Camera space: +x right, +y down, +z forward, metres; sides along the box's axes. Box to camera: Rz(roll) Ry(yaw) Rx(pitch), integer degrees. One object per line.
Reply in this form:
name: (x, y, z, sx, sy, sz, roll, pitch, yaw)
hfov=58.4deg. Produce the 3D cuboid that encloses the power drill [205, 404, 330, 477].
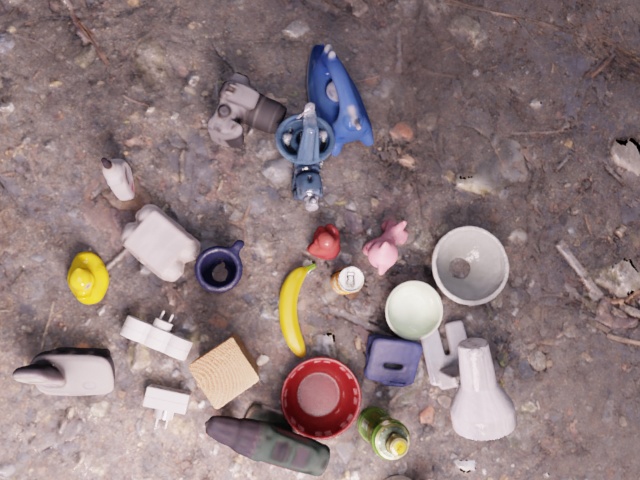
power drill: (-0.098, 0.363, 1.058, 0.229, 0.208, 0.076, 21, 81, -4)

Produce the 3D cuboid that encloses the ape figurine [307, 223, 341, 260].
ape figurine: (0.011, 0.004, 1.176, 0.078, 0.092, 0.076, -29, 87, -10)

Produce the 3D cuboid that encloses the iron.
iron: (0.034, -0.317, 1.194, 0.119, 0.141, 0.258, -18, 85, -9)

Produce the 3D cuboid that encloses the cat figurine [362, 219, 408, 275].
cat figurine: (0.138, 0.011, 1.178, 0.067, 0.117, 0.128, 38, 80, -1)

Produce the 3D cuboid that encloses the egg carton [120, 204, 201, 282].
egg carton: (-0.319, 0.007, 1.145, 0.150, 0.069, 0.107, 39, 80, -1)

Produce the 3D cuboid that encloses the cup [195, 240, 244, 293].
cup: (-0.192, 0.051, 1.143, 0.092, 0.095, 0.118, 37, 80, -1)

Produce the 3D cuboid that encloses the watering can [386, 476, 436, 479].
watering can: (0.167, 0.528, 1.077, 0.101, 0.194, 0.173, 23, 81, -3)

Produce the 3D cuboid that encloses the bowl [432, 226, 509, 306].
bowl: (0.308, 0.056, 1.215, 0.167, 0.074, 0.167, 1, 83, -7)

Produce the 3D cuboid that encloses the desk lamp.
desk lamp: (0.284, 0.266, 1.115, 0.118, 0.213, 0.203, -13, 84, -8)

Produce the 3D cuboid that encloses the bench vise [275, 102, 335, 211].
bench vise: (-0.013, -0.172, 1.130, 0.121, 0.219, 0.207, -23, 86, -9)

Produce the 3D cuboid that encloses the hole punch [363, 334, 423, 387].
hole punch: (0.148, 0.246, 1.163, 0.109, 0.091, 0.101, 8, 82, -6)

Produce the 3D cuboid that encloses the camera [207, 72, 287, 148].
camera: (-0.146, -0.260, 1.185, 0.137, 0.100, 0.143, 22, 81, -4)

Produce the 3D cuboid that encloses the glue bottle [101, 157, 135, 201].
glue bottle: (-0.393, -0.128, 1.101, 0.037, 0.173, 0.078, -13, 84, -8)

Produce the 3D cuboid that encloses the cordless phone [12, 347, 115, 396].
cordless phone: (-0.460, 0.246, 1.039, 0.147, 0.185, 0.094, -1, 83, -7)

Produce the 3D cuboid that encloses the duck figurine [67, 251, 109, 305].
duck figurine: (-0.458, 0.072, 1.111, 0.077, 0.086, 0.104, -6, 84, -8)
